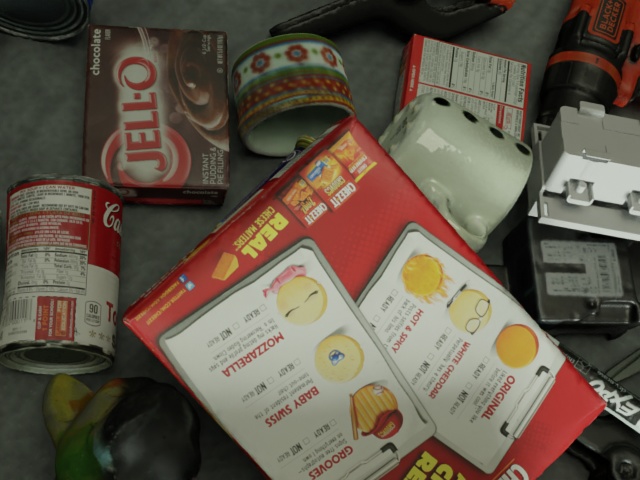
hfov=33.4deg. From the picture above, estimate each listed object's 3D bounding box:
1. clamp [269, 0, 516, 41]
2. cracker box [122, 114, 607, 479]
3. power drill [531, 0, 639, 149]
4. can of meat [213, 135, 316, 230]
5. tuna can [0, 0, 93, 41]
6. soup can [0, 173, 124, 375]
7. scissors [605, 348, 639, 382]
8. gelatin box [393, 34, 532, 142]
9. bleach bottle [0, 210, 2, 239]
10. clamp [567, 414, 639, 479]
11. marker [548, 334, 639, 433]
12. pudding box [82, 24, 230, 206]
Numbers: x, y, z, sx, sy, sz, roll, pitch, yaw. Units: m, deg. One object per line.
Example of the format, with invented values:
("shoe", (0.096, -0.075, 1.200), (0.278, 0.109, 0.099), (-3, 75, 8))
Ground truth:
("clamp", (0.048, -0.172, 0.735), (0.171, 0.039, 0.120), (18, 110, -17))
("cracker box", (0.022, 0.066, 0.586), (0.164, 0.072, 0.213), (-43, 96, -9))
("power drill", (0.249, -0.100, 0.750), (0.187, 0.057, 0.184), (22, 70, -4))
("can of meat", (-0.004, 0.001, 0.660), (0.102, 0.057, 0.083), (42, 69, 6))
("tuna can", (-0.184, -0.163, 0.670), (0.086, 0.086, 0.033), (11, 66, -8))
("soup can", (-0.150, 0.021, 0.617), (0.068, 0.069, 0.102), (3, 70, -11))
("scissors", (0.264, 0.032, 0.726), (0.201, 0.016, 0.096), (-12, 71, -15))
("gelatin box", (0.097, -0.094, 0.731), (0.089, 0.030, 0.073), (13, 67, -9))
("bleach bottle", (-0.308, -0.009, 0.589), (0.250, 0.068, 0.102), (5, 42, -11))
("clamp", (0.175, 0.136, 0.657), (0.209, 0.036, 0.164), (-3, 69, -11))
("marker", (0.178, 0.096, 0.647), (0.121, 0.020, 0.020), (35, 67, 9))
("pudding box", (-0.104, -0.079, 0.679), (0.090, 0.039, 0.113), (1, 69, -11))
